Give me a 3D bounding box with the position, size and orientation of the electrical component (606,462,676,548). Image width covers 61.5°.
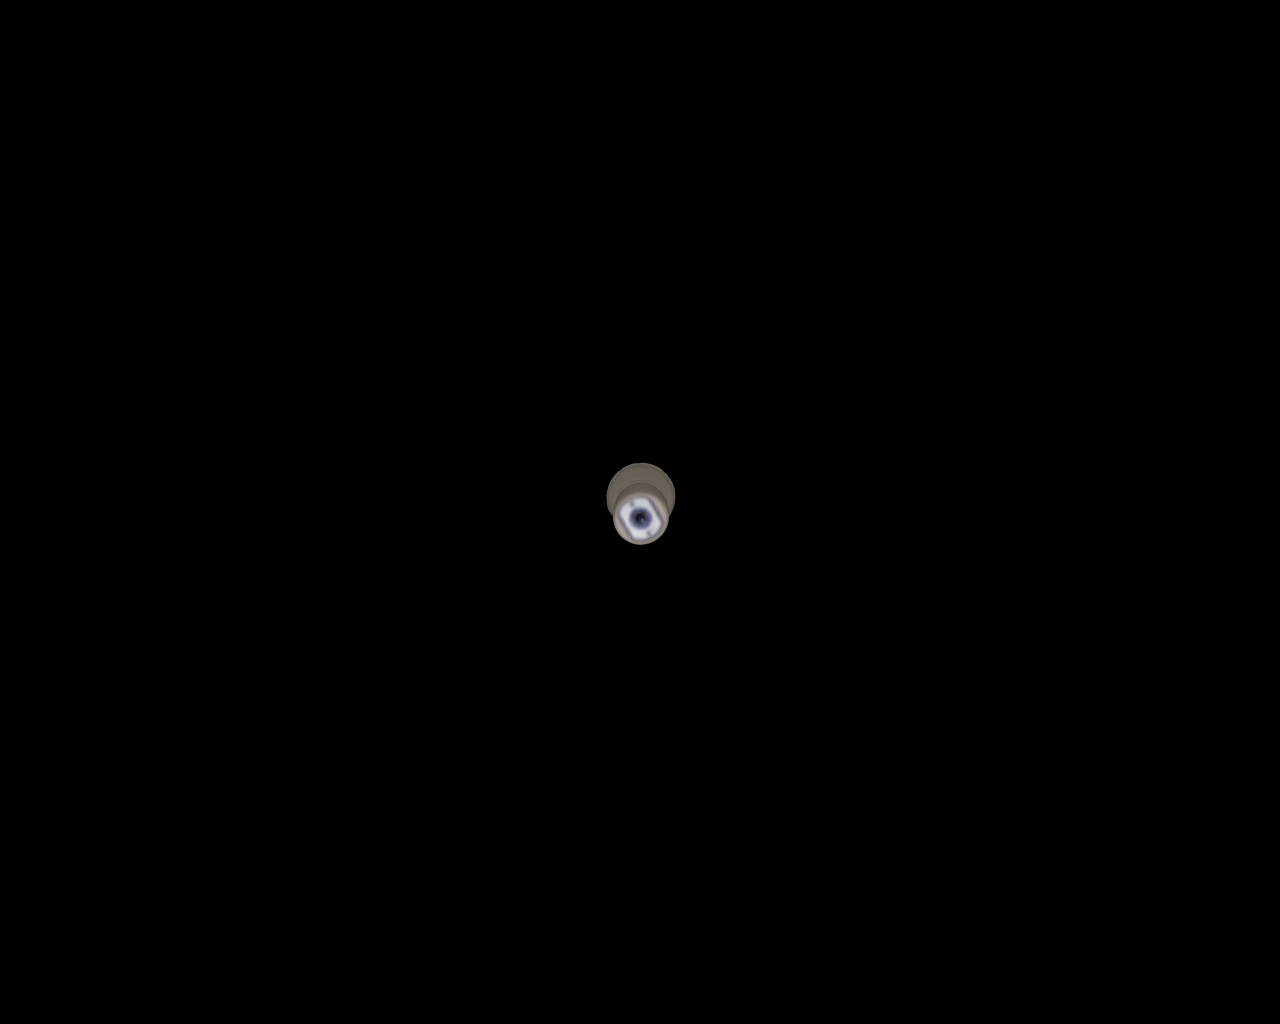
[{"bbox_3d":[0.001,-0.003,0.650,0.044,0.044,0.065,0,14,0],"label":"electrical component"}]
